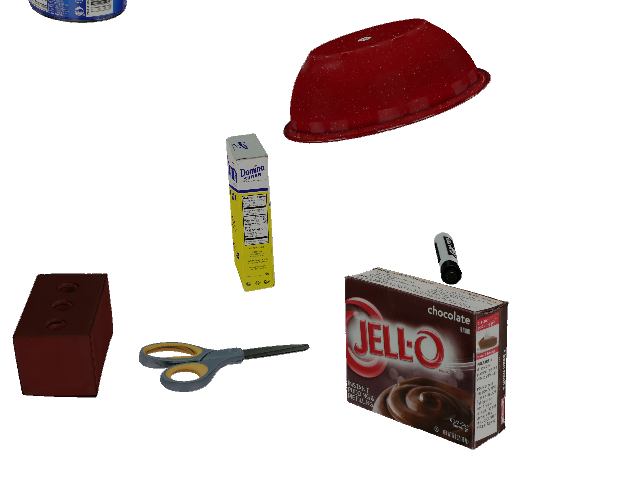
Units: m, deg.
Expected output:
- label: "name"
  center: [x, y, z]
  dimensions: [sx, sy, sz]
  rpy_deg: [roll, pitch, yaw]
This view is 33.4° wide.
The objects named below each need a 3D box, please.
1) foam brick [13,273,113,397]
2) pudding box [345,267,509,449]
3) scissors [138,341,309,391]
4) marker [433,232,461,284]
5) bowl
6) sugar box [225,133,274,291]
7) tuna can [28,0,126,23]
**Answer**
- label: "foam brick"
  center: [-0.177, 0.065, 0.742]
  dimensions: [0.053, 0.051, 0.078]
  rpy_deg: [0, 31, -2]
- label: "pudding box"
  center: [0.066, 0.072, 0.687]
  dimensions: [0.114, 0.090, 0.039]
  rpy_deg: [12, 21, 43]
- label: "scissors"
  center: [-0.100, 0.139, 1.190]
  dimensions: [0.201, 0.016, 0.096]
  rpy_deg: [3, 25, -15]
- label: "marker"
  center: [0.120, 0.016, 1.008]
  dimensions: [0.020, 0.020, 0.121]
  rpy_deg: [0, 15, 3]
- label: "bowl"
  center: [0.042, -0.127, 0.801]
  dimensions: [0.162, 0.055, 0.162]
  rpy_deg: [-16, 18, 5]
- label: "sugar box"
  center: [-0.088, -0.035, 1.330]
  dimensions: [0.048, 0.176, 0.093]
  rpy_deg: [-9, 24, -10]
- label: "tuna can"
  center: [-0.210, -0.220, 0.926]
  dimensions: [0.086, 0.034, 0.086]
  rpy_deg: [5, 34, -4]
